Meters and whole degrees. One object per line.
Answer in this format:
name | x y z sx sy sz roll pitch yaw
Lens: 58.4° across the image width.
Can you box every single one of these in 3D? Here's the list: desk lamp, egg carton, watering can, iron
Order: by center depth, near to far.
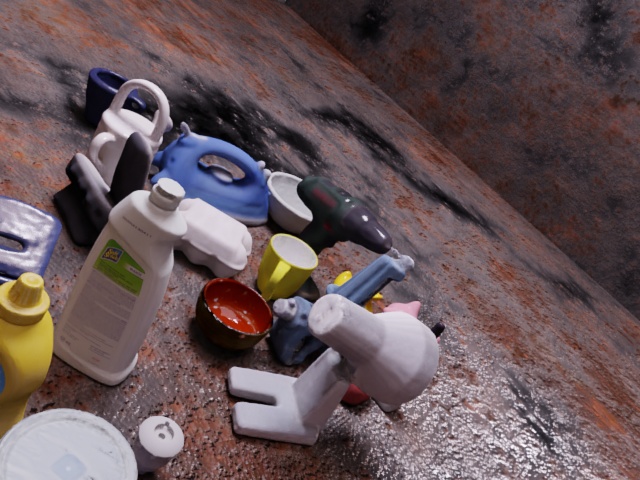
desk lamp | 0.020 0.166 0.739 0.204 0.213 0.117 19 30 -31
watering can | -0.309 -0.175 0.938 0.101 0.194 0.172 28 27 -16
egg carton | -0.184 -0.004 0.944 0.150 0.069 0.107 30 26 -11
iron | -0.178 -0.119 1.064 0.259 0.141 0.118 18 31 -33

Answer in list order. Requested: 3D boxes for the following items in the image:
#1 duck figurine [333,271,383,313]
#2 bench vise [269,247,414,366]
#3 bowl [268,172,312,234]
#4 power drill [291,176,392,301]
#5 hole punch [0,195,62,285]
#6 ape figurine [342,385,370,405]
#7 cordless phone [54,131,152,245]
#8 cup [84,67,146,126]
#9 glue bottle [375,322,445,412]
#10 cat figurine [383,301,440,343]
duck figurine | 0.078 0.091 1.085 0.078 0.086 0.104 6 39 -47
bench vise | 0.039 0.105 0.858 0.208 0.219 0.121 -3 45 -53
bowl | -0.054 -0.063 1.200 0.168 0.074 0.167 28 26 -15
power drill | 0.009 0.004 1.008 0.076 0.208 0.229 7 38 -45
hole punch | -0.367 0.012 0.667 0.109 0.091 0.101 22 29 -26
ape figurine | 0.065 0.201 0.876 0.078 0.092 0.076 36 25 1
cordless phone | -0.296 -0.093 0.823 0.094 0.185 0.147 -3 45 -52
cup | -0.393 -0.256 1.086 0.118 0.095 0.092 34 25 -4
glue bottle | 0.137 0.188 0.893 0.037 0.173 0.078 -3 45 -53
cat figurine | 0.151 0.163 1.016 0.128 0.117 0.067 33 26 -7
